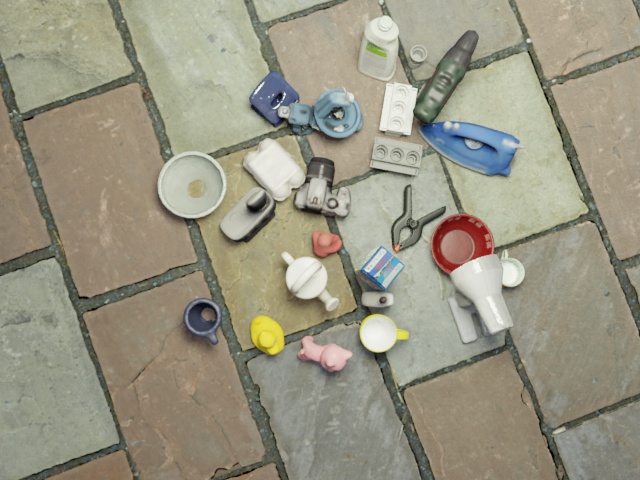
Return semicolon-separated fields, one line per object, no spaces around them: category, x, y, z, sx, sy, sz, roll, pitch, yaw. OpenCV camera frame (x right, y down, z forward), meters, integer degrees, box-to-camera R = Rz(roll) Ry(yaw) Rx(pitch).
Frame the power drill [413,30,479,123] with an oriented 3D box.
power drill;0.295;-0.379;1.399;0.075;0.208;0.230;30;85;1

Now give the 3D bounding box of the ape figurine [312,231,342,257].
ape figurine;0.013;0.005;1.418;0.078;0.092;0.076;43;85;2

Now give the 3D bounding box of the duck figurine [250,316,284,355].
duck figurine;-0.131;0.235;1.397;0.077;0.086;0.104;-32;87;-4

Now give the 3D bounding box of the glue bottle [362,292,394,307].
glue bottle;0.144;0.142;1.371;0.078;0.173;0.037;-1;85;-2

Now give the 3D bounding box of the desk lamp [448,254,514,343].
desk lamp;0.382;0.143;1.359;0.118;0.213;0.203;-19;86;-3

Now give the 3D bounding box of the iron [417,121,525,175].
iron;0.377;-0.252;1.426;0.258;0.141;0.119;18;85;0

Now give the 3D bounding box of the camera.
camera;0.013;-0.133;1.424;0.143;0.100;0.137;10;85;-1

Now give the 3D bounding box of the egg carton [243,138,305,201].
egg carton;-0.113;-0.178;1.439;0.107;0.069;0.150;-44;88;-4

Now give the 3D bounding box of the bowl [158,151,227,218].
bowl;-0.312;-0.132;1.426;0.167;0.074;0.167;0;85;-2

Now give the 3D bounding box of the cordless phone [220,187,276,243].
cordless phone;-0.176;-0.066;1.370;0.094;0.185;0.147;41;85;2

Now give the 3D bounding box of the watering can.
watering can;-0.025;0.094;1.358;0.173;0.194;0.101;24;85;0

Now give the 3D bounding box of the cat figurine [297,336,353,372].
cat figurine;0.010;0.280;1.383;0.128;0.117;0.067;13;85;-1

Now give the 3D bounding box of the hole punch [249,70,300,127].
hole punch;-0.112;-0.355;1.442;0.101;0.091;0.109;39;85;2

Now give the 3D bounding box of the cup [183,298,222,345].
cup;-0.271;0.197;1.391;0.091;0.095;0.118;-27;87;-4

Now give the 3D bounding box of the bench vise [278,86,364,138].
bench vise;0.008;-0.301;1.378;0.207;0.219;0.121;-16;86;-3
